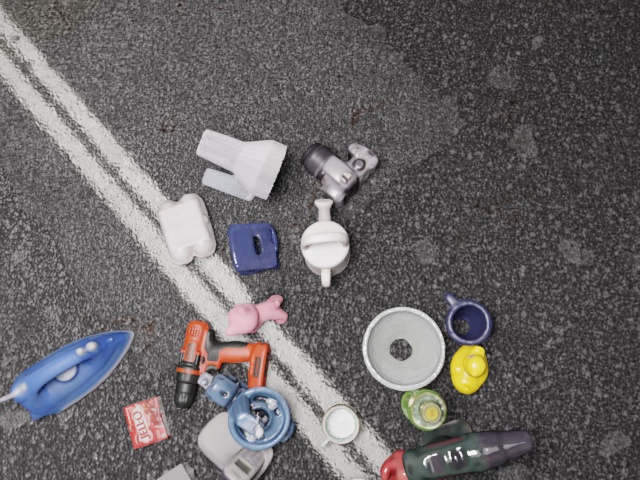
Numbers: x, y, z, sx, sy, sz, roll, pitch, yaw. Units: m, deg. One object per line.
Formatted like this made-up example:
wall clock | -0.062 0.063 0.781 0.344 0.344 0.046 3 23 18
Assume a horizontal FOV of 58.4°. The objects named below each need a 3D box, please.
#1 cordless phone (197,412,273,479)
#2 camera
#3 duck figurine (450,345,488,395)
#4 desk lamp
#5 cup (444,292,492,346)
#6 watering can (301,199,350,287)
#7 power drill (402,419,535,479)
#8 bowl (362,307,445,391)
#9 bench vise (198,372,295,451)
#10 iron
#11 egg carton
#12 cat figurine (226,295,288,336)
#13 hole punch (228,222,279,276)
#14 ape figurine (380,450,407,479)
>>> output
cordless phone | -0.172 0.409 1.097 0.147 0.185 0.094 34 82 9
camera | 0.036 -0.165 1.252 0.136 0.101 0.143 42 83 10
duck figurine | 0.307 0.260 1.158 0.077 0.086 0.105 17 79 6
desk lamp | -0.165 -0.154 1.201 0.203 0.213 0.118 19 80 7
cup | 0.289 0.162 1.175 0.092 0.095 0.117 -36 79 -5
watering can | 0.008 0.004 1.170 0.101 0.194 0.173 -23 78 -2
power drill | 0.263 0.389 1.070 0.229 0.208 0.075 -16 78 -1
bowl | 0.169 0.224 1.177 0.167 0.075 0.167 0 78 3
bench vise | -0.154 0.333 1.095 0.207 0.220 0.121 14 79 6
iron | -0.512 0.258 1.167 0.258 0.141 0.118 -35 79 -5
egg carton | -0.290 -0.024 1.253 0.107 0.069 0.150 -21 78 -2
cat figurine | -0.136 0.154 1.184 0.128 0.118 0.067 -22 78 -2
hole punch | -0.140 0.014 1.227 0.101 0.091 0.108 -11 78 0
ape figurine | 0.160 0.455 1.120 0.077 0.092 0.076 23 80 7
